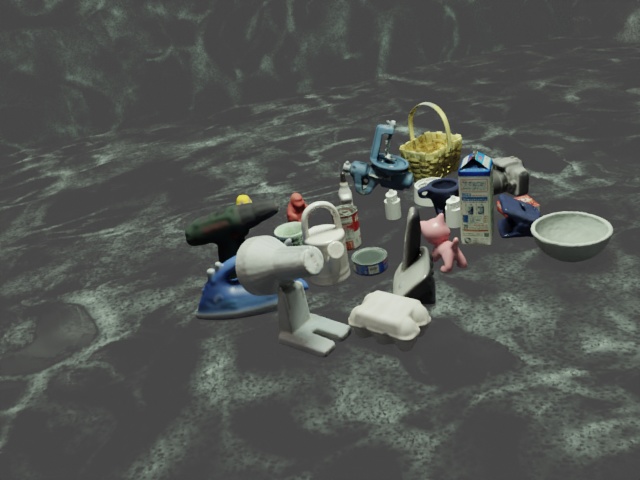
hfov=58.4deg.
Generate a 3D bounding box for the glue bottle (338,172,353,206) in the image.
[{"bbox_3d":[0.070,-0.100,1.532,0.037,0.173,0.078,-11,27,-2],"label":"glue bottle"}]

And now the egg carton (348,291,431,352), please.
[{"bbox_3d":[0.136,0.157,1.120,0.149,0.069,0.107,10,33,34],"label":"egg carton"}]

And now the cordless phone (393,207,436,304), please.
[{"bbox_3d":[0.194,0.035,1.211,0.094,0.185,0.147,-6,27,8],"label":"cordless phone"}]

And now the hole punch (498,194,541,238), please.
[{"bbox_3d":[0.491,-0.064,1.414,0.101,0.091,0.108,-4,27,11],"label":"hole punch"}]

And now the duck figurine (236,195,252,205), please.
[{"bbox_3d":[-0.226,-0.095,1.717,0.078,0.086,0.104,-23,30,-25],"label":"duck figurine"}]

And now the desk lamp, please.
[{"bbox_3d":[-0.054,0.098,1.135,0.202,0.214,0.118,11,33,35],"label":"desk lamp"}]

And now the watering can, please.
[{"bbox_3d":[0.014,0.004,1.321,0.101,0.194,0.172,-28,32,-32],"label":"watering can"}]

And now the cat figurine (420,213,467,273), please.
[{"bbox_3d":[0.283,-0.002,1.330,0.067,0.118,0.127,-18,28,-17],"label":"cat figurine"}]

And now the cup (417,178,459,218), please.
[{"bbox_3d":[0.325,-0.108,1.552,0.117,0.095,0.091,-9,27,1],"label":"cup"}]

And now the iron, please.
[{"bbox_3d":[-0.163,0.086,1.277,0.258,0.142,0.118,-14,27,-10],"label":"iron"}]

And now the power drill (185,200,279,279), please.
[{"bbox_3d":[-0.193,0.012,1.357,0.229,0.209,0.075,-7,27,5],"label":"power drill"}]

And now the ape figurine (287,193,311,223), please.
[{"bbox_3d":[-0.065,-0.090,1.648,0.078,0.092,0.075,-24,30,-27],"label":"ape figurine"}]

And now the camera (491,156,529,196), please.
[{"bbox_3d":[0.503,-0.182,1.634,0.137,0.101,0.142,-17,27,-14],"label":"camera"}]

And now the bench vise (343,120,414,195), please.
[{"bbox_3d":[0.173,-0.246,1.734,0.207,0.220,0.121,-11,27,-3],"label":"bench vise"}]

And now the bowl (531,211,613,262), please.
[{"bbox_3d":[0.559,0.002,1.279,0.167,0.075,0.167,-7,27,4],"label":"bowl"}]
